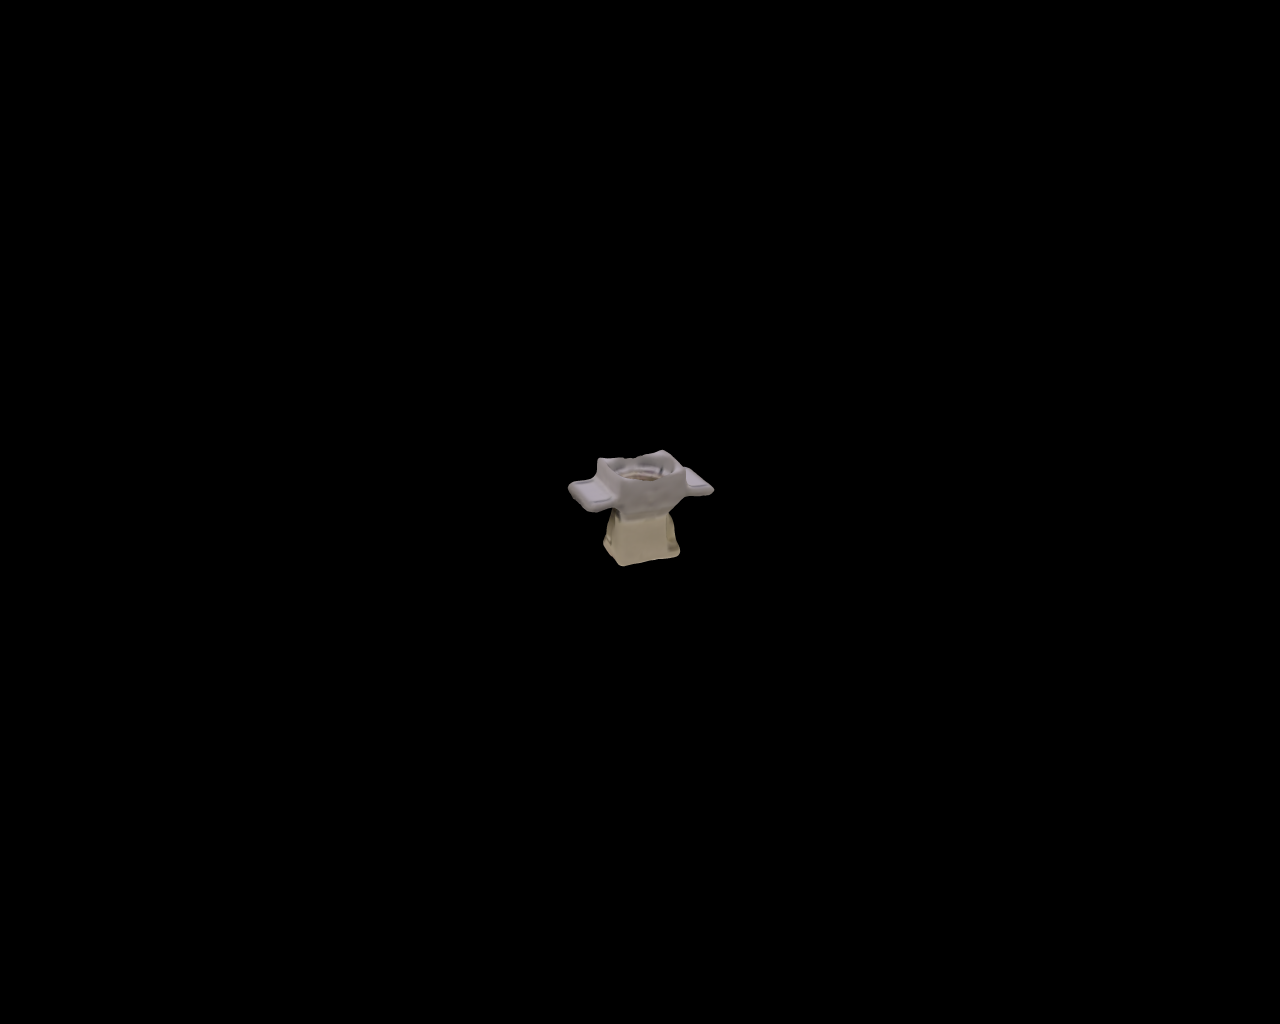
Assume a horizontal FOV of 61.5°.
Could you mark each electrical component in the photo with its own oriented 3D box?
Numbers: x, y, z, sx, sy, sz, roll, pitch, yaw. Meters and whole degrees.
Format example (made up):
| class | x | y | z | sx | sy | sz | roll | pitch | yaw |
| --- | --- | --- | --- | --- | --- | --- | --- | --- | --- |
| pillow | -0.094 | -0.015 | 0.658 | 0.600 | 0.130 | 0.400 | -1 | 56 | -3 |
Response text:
| class | x | y | z | sx | sy | sz | roll | pitch | yaw |
| --- | --- | --- | --- | --- | --- | --- | --- | --- | --- |
| electrical component | 0.001 | -0.003 | 0.650 | 0.081 | 0.063 | 0.042 | -8 | 24 | -18 |
